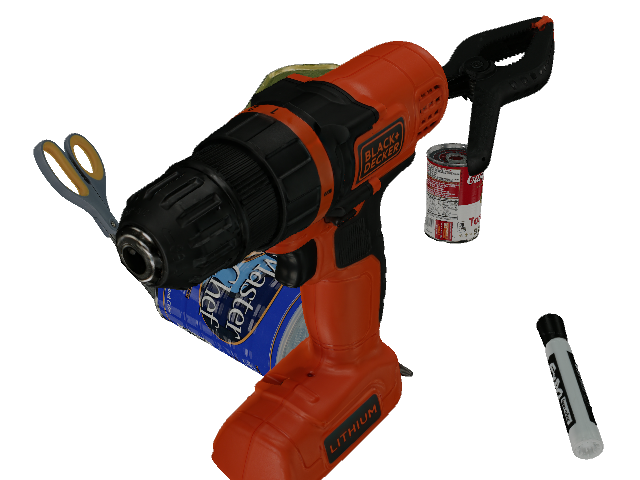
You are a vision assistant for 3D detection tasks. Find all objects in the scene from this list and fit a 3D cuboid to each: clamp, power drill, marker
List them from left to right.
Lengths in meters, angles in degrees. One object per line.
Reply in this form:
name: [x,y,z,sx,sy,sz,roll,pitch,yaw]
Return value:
power drill: [-0.011,0.023,0.462,0.057,0.188,0.184,26,41,29]
clamp: [0.144,-0.135,0.946,0.209,0.036,0.165,-32,45,-20]
marker: [0.161,0.091,0.696,0.020,0.020,0.121,0,37,-2]

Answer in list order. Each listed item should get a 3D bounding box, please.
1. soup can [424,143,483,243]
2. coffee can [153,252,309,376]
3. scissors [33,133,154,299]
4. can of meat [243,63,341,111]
soup can: [0.157,-0.055,1.261,0.068,0.102,0.068,0,26,0]
coffee can: [-0.054,0.052,0.896,0.140,0.103,0.102,26,13,28]
scissors: [-0.214,-0.030,1.089,0.016,0.201,0.096,-28,25,25]
can of meat: [-0.011,-0.055,0.695,0.057,0.084,0.102,1,34,17]
